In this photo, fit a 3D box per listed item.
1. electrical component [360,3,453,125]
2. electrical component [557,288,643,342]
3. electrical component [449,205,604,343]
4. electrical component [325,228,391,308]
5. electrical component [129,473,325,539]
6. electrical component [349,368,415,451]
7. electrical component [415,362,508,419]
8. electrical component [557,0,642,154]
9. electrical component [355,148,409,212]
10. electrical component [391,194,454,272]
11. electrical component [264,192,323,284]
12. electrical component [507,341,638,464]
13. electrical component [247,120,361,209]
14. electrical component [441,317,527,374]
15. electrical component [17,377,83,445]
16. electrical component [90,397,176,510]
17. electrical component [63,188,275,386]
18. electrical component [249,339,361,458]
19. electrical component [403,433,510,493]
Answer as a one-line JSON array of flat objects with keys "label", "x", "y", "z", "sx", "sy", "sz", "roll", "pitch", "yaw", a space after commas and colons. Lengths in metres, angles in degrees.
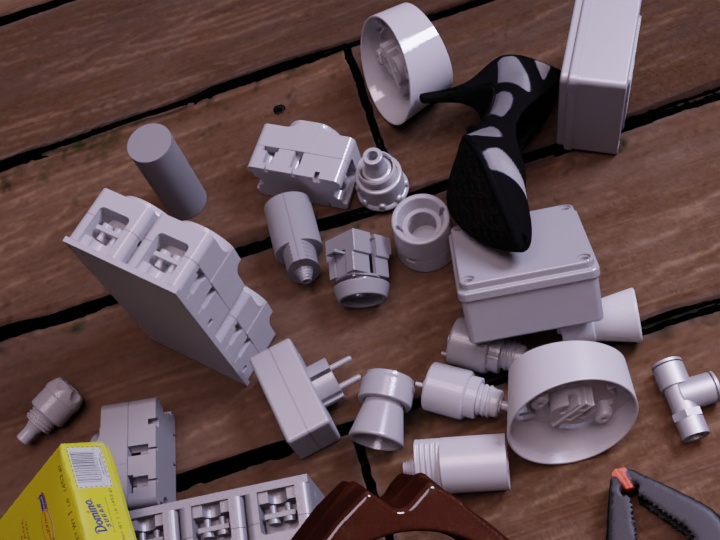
[{"label": "electrical component", "x": 0.039, "y": -0.191, "z": 0.988, "sx": 0.064, "sy": 0.099, "sz": 0.099, "roll": -31, "pitch": 61, "yaw": -12}, {"label": "electrical component", "x": 0.192, "y": 0.041, "z": 0.868, "sx": 0.065, "sy": 0.044, "sz": 0.044, "roll": -10, "pitch": 62, "yaw": 12}, {"label": "electrical component", "x": 0.132, "y": 0.002, "z": 0.866, "sx": 0.109, "sy": 0.056, "sz": 0.108, "roll": -11, "pitch": 27, "yaw": 6}, {"label": "electrical component", "x": 0.000, "y": 0.000, "z": 0.921, "sx": 0.048, "sy": 0.066, "sz": 0.055, "roll": -24, "pitch": 63, "yaw": 43}, {"label": "electrical component", "x": -0.098, "y": 0.211, "z": 0.813, "sx": 0.150, "sy": 0.089, "sz": 0.061, "roll": -13, "pitch": 62, "yaw": 5}, {"label": "electrical component", "x": 0.018, "y": 0.112, "z": 0.865, "sx": 0.045, "sy": 0.045, "sz": 0.055, "roll": 7, "pitch": 65, "yaw": 15}, {"label": "electrical component", "x": 0.085, "y": 0.100, "z": 0.860, "sx": 0.078, "sy": 0.040, "sz": 0.040, "roll": 13, "pitch": 67, "yaw": 17}, {"label": "electrical component", "x": 0.209, "y": -0.174, "z": 0.936, "sx": 0.056, "sy": 0.108, "sz": 0.108, "roll": 9, "pitch": 66, "yaw": 13}, {"label": "electrical component", "x": 0.016, "y": -0.085, "z": 0.955, "sx": 0.048, "sy": 0.062, "sz": 0.048, "roll": -5, "pitch": 63, "yaw": 9}, {"label": "electrical component", "x": 0.055, "y": -0.033, "z": 0.930, "sx": 0.055, "sy": 0.047, "sz": 0.055, "roll": -5, "pitch": 63, "yaw": 9}, {"label": "electrical component", "x": -0.056, "y": -0.024, "z": 0.950, "sx": 0.043, "sy": 0.043, "sz": 0.081, "roll": -17, "pitch": 61, "yaw": 3}, {"label": "electrical component", "x": 0.159, "y": 0.099, "z": 0.816, "sx": 0.099, "sy": 0.099, "sz": 0.064, "roll": -6, "pitch": 56, "yaw": 8}, {"label": "electrical component", "x": -0.048, "y": -0.098, "z": 0.982, "sx": 0.089, "sy": 0.050, "sz": 0.055, "roll": 11, "pitch": 66, "yaw": 17}, {"label": "electrical component", "x": 0.106, "y": 0.065, "z": 0.873, "sx": 0.078, "sy": 0.040, "sz": 0.040, "roll": 14, "pitch": 67, "yaw": 18}, {"label": "electrical component", "x": -0.269, "y": 0.124, "z": 0.924, "sx": 0.035, "sy": 0.035, "sz": 0.061, "roll": 37, "pitch": 78, "yaw": 25}, {"label": "electrical component", "x": -0.186, "y": 0.157, "z": 0.881, "sx": 0.056, "sy": 0.050, "sz": 0.089, "roll": -10, "pitch": 62, "yaw": 6}, {"label": "electrical component", "x": -0.144, "y": 0.014, "z": 0.867, "sx": 0.105, "sy": 0.186, "sz": 0.060, "roll": 23, "pitch": 70, "yaw": 21}, {"label": "electrical component", "x": -0.037, "y": 0.097, "z": 0.882, "sx": 0.076, "sy": 0.047, "sz": 0.083, "roll": -27, "pitch": 61, "yaw": -3}, {"label": "electrical component", "x": 0.074, "y": 0.151, "z": 0.834, "sx": 0.081, "sy": 0.043, "sz": 0.043, "roll": -6, "pitch": 63, "yaw": 9}]
